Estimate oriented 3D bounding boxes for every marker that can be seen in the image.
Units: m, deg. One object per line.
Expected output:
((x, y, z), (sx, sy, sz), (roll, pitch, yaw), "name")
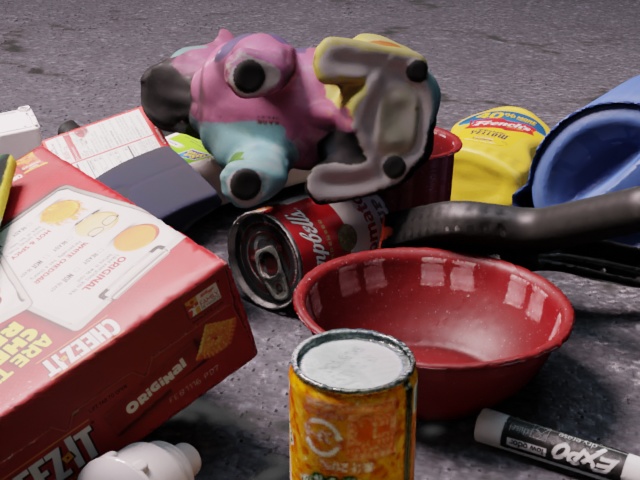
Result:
((0.138, 0.113, 0.548), (0.121, 0.020, 0.020), (14, 26, 27), "marker")

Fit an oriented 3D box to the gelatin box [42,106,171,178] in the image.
((-0.156, -0.056, 0.803), (0.089, 0.030, 0.073), (-22, 54, -17), "gelatin box")

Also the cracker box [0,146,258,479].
((-0.161, 0.043, 0.572), (0.164, 0.072, 0.214), (-35, 39, -23), "cracker box")

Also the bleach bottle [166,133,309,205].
((-0.095, -0.065, 0.903), (0.250, 0.068, 0.103), (-21, 31, -39), "bleach bottle")

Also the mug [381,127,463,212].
((0.050, -0.042, 0.831), (0.117, 0.081, 0.093), (12, 25, 23), "mug")

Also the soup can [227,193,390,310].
((-0.005, 0.001, 0.741), (0.069, 0.068, 0.102), (20, 29, 37), "soup can")

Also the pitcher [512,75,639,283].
((0.267, -0.066, 0.846), (0.149, 0.145, 0.242), (34, 28, 12), "pitcher")

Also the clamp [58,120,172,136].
((-0.178, -0.071, 0.942), (0.120, 0.039, 0.171), (-6, 27, -4), "clamp")

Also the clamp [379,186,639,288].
((0.135, -0.003, 0.684), (0.210, 0.036, 0.164), (4, -17, 20), "clamp")

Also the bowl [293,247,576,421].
((0.064, 0.059, 0.624), (0.162, 0.055, 0.162), (1, 22, -1), "bowl")

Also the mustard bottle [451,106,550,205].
((0.160, -0.080, 0.962), (0.096, 0.058, 0.191), (11, 24, 23), "mustard bottle")
